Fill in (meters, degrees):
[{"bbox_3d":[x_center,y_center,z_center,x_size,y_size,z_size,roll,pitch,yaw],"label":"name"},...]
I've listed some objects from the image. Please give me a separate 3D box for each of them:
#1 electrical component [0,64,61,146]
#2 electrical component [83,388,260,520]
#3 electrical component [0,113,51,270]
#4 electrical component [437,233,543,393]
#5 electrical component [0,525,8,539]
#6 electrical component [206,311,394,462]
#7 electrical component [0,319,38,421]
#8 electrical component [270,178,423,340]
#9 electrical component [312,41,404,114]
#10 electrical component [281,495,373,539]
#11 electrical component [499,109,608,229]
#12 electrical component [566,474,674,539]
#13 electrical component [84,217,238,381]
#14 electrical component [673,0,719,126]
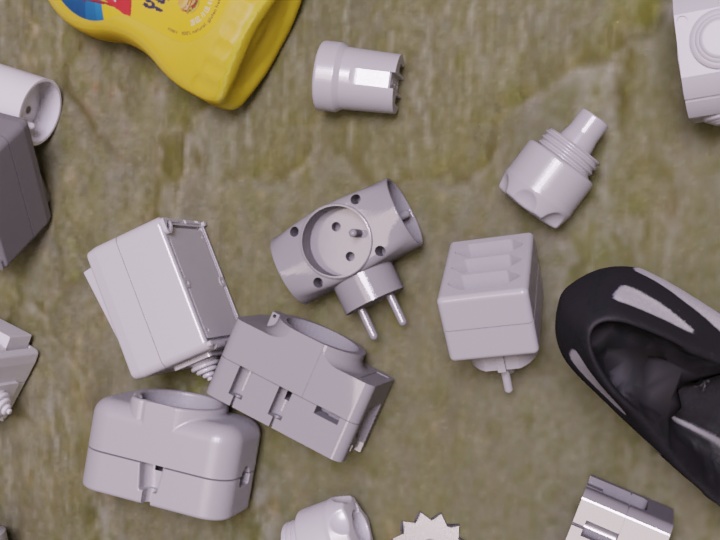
[{"bbox_3d":[-0.236,-0.111,0.682,0.081,0.043,0.043,19,95,15],"label":"electrical component"},{"bbox_3d":[-0.111,0.106,0.640,0.095,0.054,0.059,11,93,16],"label":"electrical component"},{"bbox_3d":[-0.234,-0.060,0.655,0.062,0.061,0.096,15,135,16],"label":"electrical component"},{"bbox_3d":[0.076,0.030,0.586,0.047,0.065,0.076,-7,117,16],"label":"electrical component"},{"bbox_3d":[-0.257,0.193,0.670,0.080,0.080,0.051,-12,92,16],"label":"electrical component"},{"bbox_3d":[-0.032,0.062,0.620,0.089,0.050,0.055,25,97,15],"label":"electrical component"},{"bbox_3d":[-0.252,0.056,0.677,0.096,0.062,0.061,31,98,14],"label":"electrical component"},{"bbox_3d":[0.000,0.000,0.614,0.077,0.044,0.079,-27,83,14],"label":"electrical component"},{"bbox_3d":[-0.001,-0.109,0.617,0.046,0.040,0.040,8,92,10],"label":"electrical component"},{"bbox_3d":[-0.026,0.159,0.622,0.062,0.043,0.043,-24,84,16],"label":"electrical component"},{"bbox_3d":[0.109,-0.057,0.583,0.043,0.043,0.062,38,99,13],"label":"electrical component"},{"bbox_3d":[0.132,0.164,0.572,0.056,0.050,0.089,21,96,15],"label":"electrical component"},{"bbox_3d":[-0.114,0.024,0.637,0.061,0.062,0.096,-23,84,15],"label":"electrical component"},{"bbox_3d":[0.189,-0.112,0.542,0.051,0.080,0.080,-7,88,22],"label":"electrical component"}]
